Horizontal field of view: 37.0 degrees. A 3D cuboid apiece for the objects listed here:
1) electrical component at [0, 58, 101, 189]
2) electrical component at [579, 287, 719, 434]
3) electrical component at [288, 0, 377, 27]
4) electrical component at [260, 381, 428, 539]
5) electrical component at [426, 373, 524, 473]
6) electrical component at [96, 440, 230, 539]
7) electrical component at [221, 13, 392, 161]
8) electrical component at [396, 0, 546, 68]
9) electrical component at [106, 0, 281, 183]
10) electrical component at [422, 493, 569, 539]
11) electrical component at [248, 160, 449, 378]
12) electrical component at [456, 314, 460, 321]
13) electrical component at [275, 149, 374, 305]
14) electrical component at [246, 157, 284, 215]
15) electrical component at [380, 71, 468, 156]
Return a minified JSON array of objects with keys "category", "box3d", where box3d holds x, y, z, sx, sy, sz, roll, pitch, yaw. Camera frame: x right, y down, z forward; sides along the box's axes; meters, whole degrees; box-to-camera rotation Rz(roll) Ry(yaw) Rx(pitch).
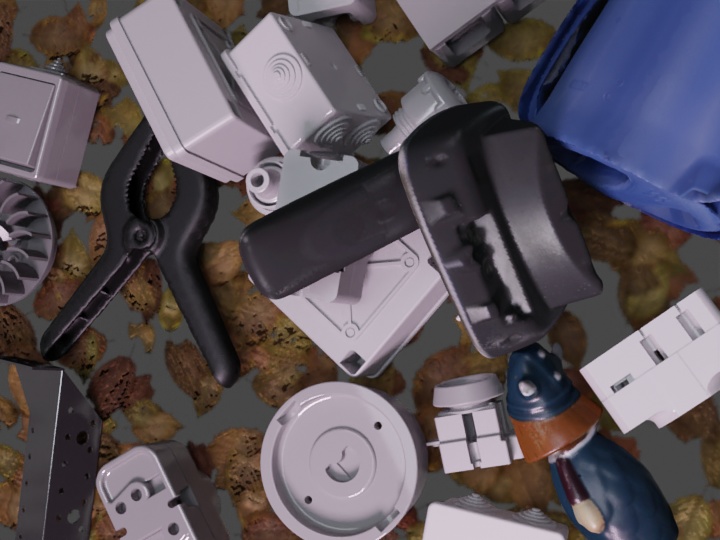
[{"category":"electrical component","box3d":[-0.246,-0.117,0.820,0.062,0.061,0.096,15,92,18]},{"category":"electrical component","box3d":[0.192,0.060,0.670,0.089,0.050,0.055,-37,76,13]},{"category":"electrical component","box3d":[-0.024,-0.220,0.756,0.050,0.056,0.089,-8,84,18]},{"category":"electrical component","box3d":[-0.006,0.128,0.725,0.108,0.060,0.108,-1,86,18]},{"category":"electrical component","box3d":[0.075,0.099,0.709,0.066,0.048,0.055,-12,90,17]},{"category":"electrical component","box3d":[-0.137,0.172,0.765,0.054,0.059,0.095,-32,78,14]},{"category":"electrical component","box3d":[-0.034,-0.124,0.731,0.048,0.100,0.099,-39,76,25]},{"category":"electrical component","box3d":[0.092,-0.217,0.715,0.150,0.062,0.089,-35,77,13]},{"category":"electrical component","box3d":[-0.111,-0.125,0.751,0.056,0.109,0.108,-30,78,11]},{"category":"electrical component","box3d":[0.085,0.200,0.696,0.100,0.048,0.099,10,90,18]},{"category":"electrical component","box3d":[0.000,0.000,0.733,0.109,0.056,0.108,42,100,16]},{"category":"electrical component","box3d":[0.096,0.008,0.710,0.040,0.040,0.078,35,97,17]},{"category":"electrical component","box3d":[-0.022,-0.026,0.681,0.050,0.056,0.089,9,89,19]},{"category":"electrical component","box3d":[-0.060,-0.059,0.754,0.048,0.062,0.048,-1,86,18]},{"category":"electrical component","box3d":[0.042,-0.101,0.734,0.062,0.048,0.048,-39,76,19]}]
